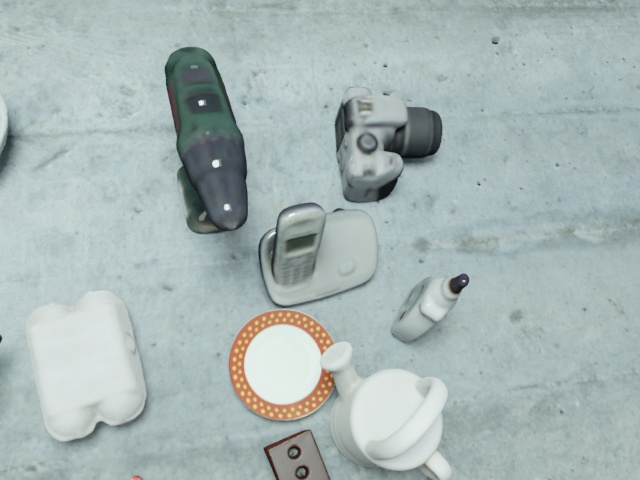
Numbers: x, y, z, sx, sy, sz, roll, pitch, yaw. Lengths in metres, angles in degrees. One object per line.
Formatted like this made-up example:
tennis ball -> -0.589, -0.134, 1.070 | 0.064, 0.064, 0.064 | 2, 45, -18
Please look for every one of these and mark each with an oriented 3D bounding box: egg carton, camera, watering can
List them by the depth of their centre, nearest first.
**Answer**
watering can -> 0.069, 0.182, 0.595 | 0.173, 0.194, 0.101 | 24, 68, -1
egg carton -> -0.251, 0.132, 0.620 | 0.107, 0.069, 0.150 | -17, 75, -16
camera -> 0.095, -0.134, 0.762 | 0.137, 0.100, 0.143 | -1, 71, -11

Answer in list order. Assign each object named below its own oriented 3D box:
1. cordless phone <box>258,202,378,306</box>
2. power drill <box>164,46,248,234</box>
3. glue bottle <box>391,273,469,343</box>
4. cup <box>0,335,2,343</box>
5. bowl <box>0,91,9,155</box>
cordless phone -> 0.006, 0.002, 0.652 | 0.148, 0.185, 0.094 | -17, 75, -16
power drill -> -0.124, -0.086, 0.646 | 0.076, 0.208, 0.229 | -13, 73, -14
glue bottle -> 0.132, 0.069, 0.658 | 0.037, 0.173, 0.078 | 32, 68, 2
cup -> -0.369, 0.139, 0.582 | 0.118, 0.095, 0.091 | -41, 82, -20
bowl -> -0.445, -0.121, 0.671 | 0.167, 0.074, 0.167 | 3, 70, -9
